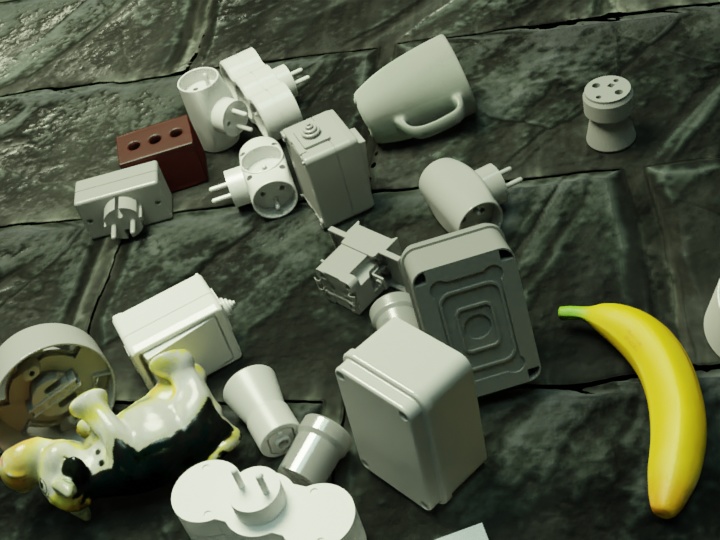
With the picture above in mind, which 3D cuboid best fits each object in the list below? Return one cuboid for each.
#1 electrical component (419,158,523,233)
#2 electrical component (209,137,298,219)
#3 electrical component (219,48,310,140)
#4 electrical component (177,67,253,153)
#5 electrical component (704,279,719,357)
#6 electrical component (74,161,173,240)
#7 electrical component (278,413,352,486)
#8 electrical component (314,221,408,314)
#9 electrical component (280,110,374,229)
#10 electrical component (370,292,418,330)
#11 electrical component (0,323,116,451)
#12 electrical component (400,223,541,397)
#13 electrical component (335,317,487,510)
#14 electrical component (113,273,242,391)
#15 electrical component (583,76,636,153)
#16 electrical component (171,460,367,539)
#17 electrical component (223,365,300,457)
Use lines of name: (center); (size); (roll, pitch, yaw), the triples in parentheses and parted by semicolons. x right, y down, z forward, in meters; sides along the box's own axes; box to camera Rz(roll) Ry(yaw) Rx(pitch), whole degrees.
electrical component: (0.103, -0.068, 0.941); (0.079, 0.043, 0.077); (-26, 43, -9)
electrical component: (-0.105, -0.083, 1.024); (0.079, 0.044, 0.077); (-19, 42, -2)
electrical component: (-0.089, -0.191, 1.128); (0.074, 0.052, 0.138); (-27, 43, -11)
electrical component: (-0.141, -0.158, 1.091); (0.079, 0.077, 0.043); (21, 54, 33)
electrical component: (0.301, 0.031, 0.774); (0.099, 0.064, 0.099); (-6, 57, 9)
electrical component: (-0.227, -0.056, 1.032); (0.083, 0.047, 0.075); (-15, 42, 2)
electrical component: (-0.033, 0.133, 0.775); (0.040, 0.040, 0.046); (14, 56, 30)
electrical component: (0.000, 0.000, 0.904); (0.081, 0.042, 0.064); (24, 60, 37)
electrical component: (-0.027, -0.098, 0.976); (0.061, 0.096, 0.061); (-25, 43, -9)
electrical component: (0.032, 0.047, 0.846); (0.040, 0.040, 0.046); (-18, 47, -1)
electrical component: (-0.243, 0.094, 0.843); (0.099, 0.099, 0.064); (-26, 37, -10)
electrical component: (0.081, 0.030, 0.788); (0.078, 0.113, 0.057); (-17, 23, 0)
electrical component: (0.035, 0.099, 0.733); (0.057, 0.113, 0.078); (-39, 46, -26)
electrical component: (-0.141, 0.054, 0.877); (0.096, 0.061, 0.061); (-28, 43, -12)
electrical component: (0.225, -0.141, 0.970); (0.045, 0.055, 0.045); (-9, 42, 9)
electrical component: (-0.067, 0.159, 0.731); (0.138, 0.073, 0.052); (7, 47, 24)
electrical component: (-0.071, 0.109, 0.812); (0.044, 0.044, 0.065); (-28, 48, -12)
